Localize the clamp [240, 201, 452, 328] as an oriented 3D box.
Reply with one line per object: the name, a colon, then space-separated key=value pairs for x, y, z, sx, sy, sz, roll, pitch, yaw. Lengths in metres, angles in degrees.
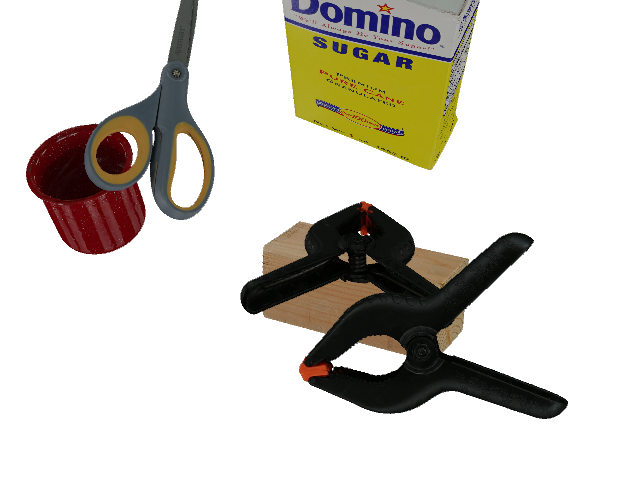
clamp: x=0.040 y=0.018 z=0.888 sx=0.165 sy=0.036 sz=0.209 roll=8 pitch=23 yaw=11

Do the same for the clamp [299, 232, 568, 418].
clamp: x=0.075 y=0.077 z=0.694 sx=0.171 sy=0.120 sz=0.039 roll=-21 pitch=-5 yaw=11

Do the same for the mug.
mug: x=-0.203 y=-0.051 z=0.954 sx=0.093 sy=0.117 sz=0.081 roll=-5 pitch=-39 yaw=4

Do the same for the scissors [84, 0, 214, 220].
scissors: x=-0.119 y=-0.108 z=0.740 sx=0.096 sy=0.202 sz=0.016 roll=0 pitch=-22 yaw=-23

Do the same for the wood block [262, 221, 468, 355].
wood block: x=0.047 y=0.053 z=1.169 sx=0.206 sy=0.091 sz=0.090 roll=13 pitch=26 yaw=25

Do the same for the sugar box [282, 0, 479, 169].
sugar box: x=0.030 y=-0.102 z=0.559 sx=0.093 sy=0.048 sz=0.176 roll=22 pitch=-15 yaw=10
